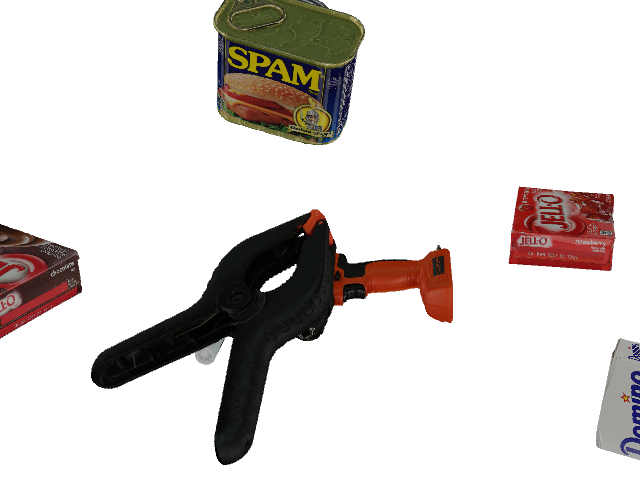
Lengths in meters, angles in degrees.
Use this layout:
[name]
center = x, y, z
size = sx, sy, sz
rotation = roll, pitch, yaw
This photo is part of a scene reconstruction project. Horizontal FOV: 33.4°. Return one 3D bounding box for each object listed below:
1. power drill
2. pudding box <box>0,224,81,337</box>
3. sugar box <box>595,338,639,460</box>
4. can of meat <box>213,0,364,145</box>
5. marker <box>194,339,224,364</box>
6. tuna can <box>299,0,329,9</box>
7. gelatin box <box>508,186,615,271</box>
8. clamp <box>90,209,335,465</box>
[power drill]
center = 0.059, 0.058, 1.234
size = 0.187, 0.057, 0.184
rotation = 1, 28, 6
[pudding box]
center = -0.239, 0.026, 0.748
size = 0.114, 0.039, 0.089
rotation = 14, 29, 31
[sugar box]
center = 0.323, 0.150, 0.881
size = 0.176, 0.093, 0.048
rotation = 12, 24, 20
[can of meat]
center = -0.025, -0.121, 0.762
size = 0.102, 0.057, 0.084
rotation = 18, -39, 8
[marker]
center = -0.094, 0.080, 1.017
size = 0.020, 0.020, 0.121
rotation = 0, 23, 11
[tuna can]
center = -0.027, -0.186, 0.979
size = 0.086, 0.086, 0.034
rotation = 0, -31, -12
[gelatin box]
center = 0.181, -0.010, 0.796
size = 0.073, 0.030, 0.089
rotation = 5, 25, 13
[clamp]
center = -0.042, 0.053, 0.634
size = 0.120, 0.171, 0.039
rotation = 36, -20, 33
